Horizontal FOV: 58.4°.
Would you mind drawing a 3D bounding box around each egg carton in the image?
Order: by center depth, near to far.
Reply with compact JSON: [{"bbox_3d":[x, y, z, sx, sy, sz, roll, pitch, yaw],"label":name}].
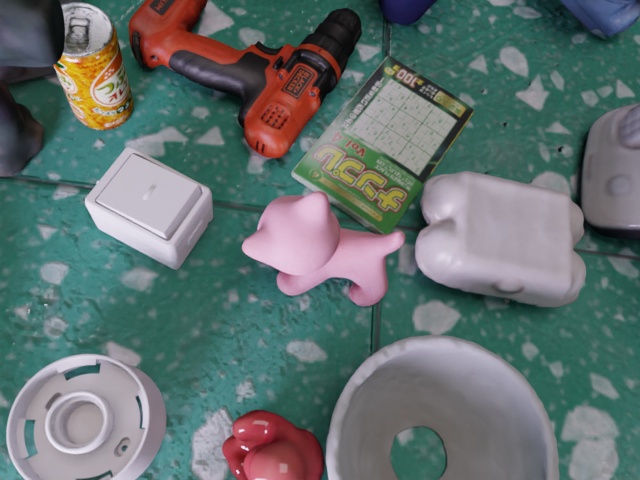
[{"bbox_3d":[0.158,0.001,0.505,0.150,0.069,0.107,11,66,-5],"label":"egg carton"}]

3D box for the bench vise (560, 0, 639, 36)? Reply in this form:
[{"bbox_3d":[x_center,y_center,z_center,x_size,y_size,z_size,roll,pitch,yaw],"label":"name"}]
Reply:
[{"bbox_3d":[0.275,-0.326,0.577,0.207,0.219,0.121,17,66,-2],"label":"bench vise"}]

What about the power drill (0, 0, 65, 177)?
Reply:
[{"bbox_3d":[-0.294,-0.125,0.406,0.230,0.208,0.075,-4,68,-11],"label":"power drill"}]

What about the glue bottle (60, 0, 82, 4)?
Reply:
[{"bbox_3d":[-0.262,-0.268,0.490,0.078,0.173,0.037,-12,70,-13],"label":"glue bottle"}]

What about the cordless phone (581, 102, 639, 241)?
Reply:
[{"bbox_3d":[0.318,-0.087,0.504,0.094,0.185,0.147,16,66,-2],"label":"cordless phone"}]

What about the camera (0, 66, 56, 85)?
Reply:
[{"bbox_3d":[-0.318,-0.209,0.496,0.143,0.101,0.136,-19,72,-16],"label":"camera"}]

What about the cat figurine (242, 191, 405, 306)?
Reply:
[{"bbox_3d":[0.004,0.002,0.453,0.128,0.117,0.067,5,67,-7],"label":"cat figurine"}]

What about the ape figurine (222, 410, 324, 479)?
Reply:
[{"bbox_3d":[-0.031,0.157,0.397,0.076,0.092,0.078,5,67,-7],"label":"ape figurine"}]

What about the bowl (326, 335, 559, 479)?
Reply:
[{"bbox_3d":[0.082,0.159,0.424,0.167,0.074,0.167,3,67,-8],"label":"bowl"}]

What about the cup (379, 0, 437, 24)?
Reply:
[{"bbox_3d":[0.107,-0.278,0.598,0.118,0.095,0.091,-17,71,-15],"label":"cup"}]
